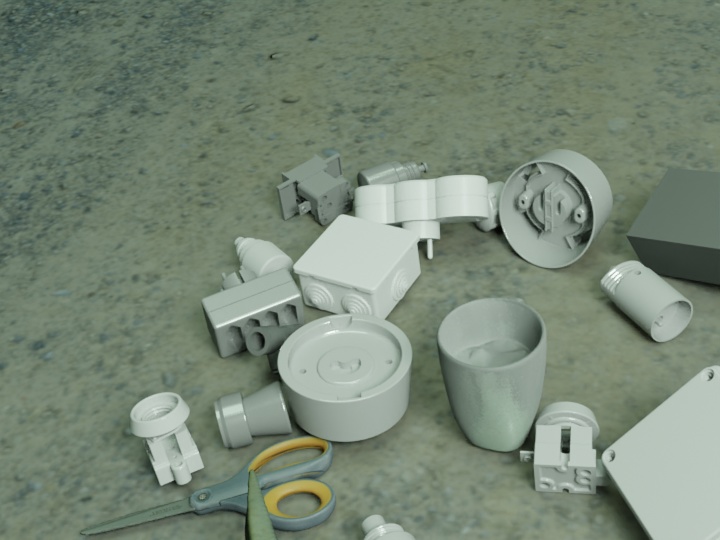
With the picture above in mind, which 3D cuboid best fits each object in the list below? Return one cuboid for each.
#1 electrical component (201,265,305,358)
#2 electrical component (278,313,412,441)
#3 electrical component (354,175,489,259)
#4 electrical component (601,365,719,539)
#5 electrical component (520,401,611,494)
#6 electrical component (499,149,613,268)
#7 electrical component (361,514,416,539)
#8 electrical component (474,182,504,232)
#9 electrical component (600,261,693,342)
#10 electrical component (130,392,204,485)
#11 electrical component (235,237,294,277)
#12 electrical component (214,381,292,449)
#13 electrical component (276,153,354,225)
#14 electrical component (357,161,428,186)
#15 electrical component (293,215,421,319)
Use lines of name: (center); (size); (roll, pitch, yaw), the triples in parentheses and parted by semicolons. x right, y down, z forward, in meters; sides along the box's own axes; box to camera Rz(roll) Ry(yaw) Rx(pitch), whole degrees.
electrical component: (-0.103, 0.025, 0.980); (0.083, 0.047, 0.075); (-21, 52, -14)
electrical component: (-0.010, 0.092, 0.875); (0.108, 0.060, 0.108); (-3, 36, 2)
electrical component: (0.058, -0.046, 1.035); (0.138, 0.073, 0.052); (-4, -5, 31)
electrical component: (0.238, 0.140, 0.731); (0.109, 0.056, 0.108); (-43, 38, 14)
electrical component: (0.154, 0.133, 0.805); (0.066, 0.048, 0.055); (0, 47, 13)
electrical component: (0.182, -0.060, 0.999); (0.099, 0.099, 0.064); (20, 41, 32)
electrical component: (0.020, 0.199, 0.753); (0.043, 0.043, 0.062); (-20, 38, -12)
electrical component: (0.141, -0.066, 1.056); (0.062, 0.048, 0.048); (-14, 38, -17)
electrical component: (0.242, 0.021, 0.925); (0.043, 0.043, 0.081); (-23, 40, -16)
electrical component: (-0.155, 0.131, 0.856); (0.048, 0.055, 0.066); (-21, 26, -15)
electrical component: (-0.097, -0.010, 1.039); (0.040, 0.040, 0.078); (-29, 42, -23)
electrical component: (-0.087, 0.118, 0.874); (0.055, 0.045, 0.045); (-14, 39, -5)
electrical component: (-0.043, -0.081, 1.115); (0.081, 0.042, 0.064); (-32, 47, -25)
electrical component: (0.034, -0.094, 1.115); (0.078, 0.040, 0.040); (-22, 40, -15)
electrical component: (0.000, 0.000, 0.999); (0.100, 0.048, 0.099); (15, 45, 28)
